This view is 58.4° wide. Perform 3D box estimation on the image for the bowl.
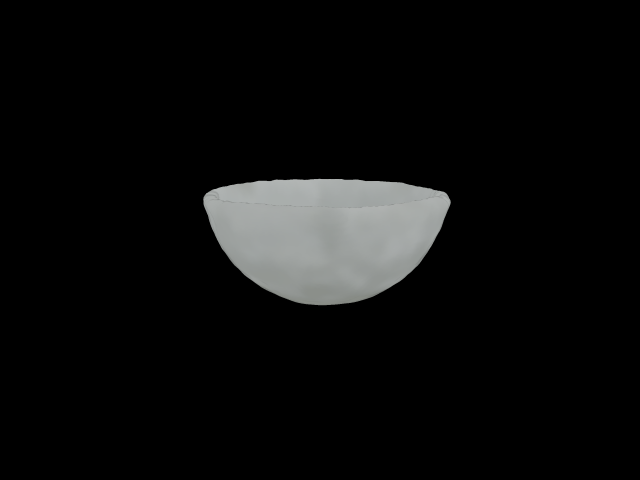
[{"bbox_3d":[0.004,0.001,0.400,0.167,0.075,0.167,0,12,0],"label":"bowl"}]
